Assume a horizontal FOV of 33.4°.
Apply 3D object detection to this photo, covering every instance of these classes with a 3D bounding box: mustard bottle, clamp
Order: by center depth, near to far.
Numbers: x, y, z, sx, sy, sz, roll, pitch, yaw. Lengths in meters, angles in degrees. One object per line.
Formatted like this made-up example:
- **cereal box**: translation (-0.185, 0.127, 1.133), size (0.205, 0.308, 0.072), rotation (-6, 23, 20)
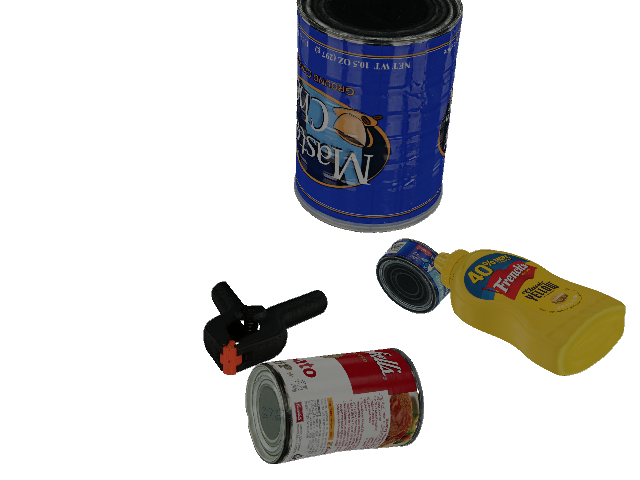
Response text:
- **mustard bottle**: translation (0.179, 0.054, 0.995), size (0.096, 0.058, 0.192), rotation (-28, 38, -30)
- **clamp**: translation (-0.075, 0.079, 1.038), size (0.120, 0.039, 0.171), rotation (2, 16, 21)

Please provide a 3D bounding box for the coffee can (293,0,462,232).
- **coffee can**: translation (0.035, -0.091, 0.695), size (0.103, 0.140, 0.103), rotation (1, 38, -1)

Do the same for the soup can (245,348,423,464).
- **soup can**: translation (0.008, 0.111, 0.716), size (0.102, 0.068, 0.069), rotation (-3, 1, -27)

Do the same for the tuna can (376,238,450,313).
- **tuna can**: translation (0.106, 0.042, 1.225), size (0.086, 0.086, 0.033), rotation (0, 36, 47)
